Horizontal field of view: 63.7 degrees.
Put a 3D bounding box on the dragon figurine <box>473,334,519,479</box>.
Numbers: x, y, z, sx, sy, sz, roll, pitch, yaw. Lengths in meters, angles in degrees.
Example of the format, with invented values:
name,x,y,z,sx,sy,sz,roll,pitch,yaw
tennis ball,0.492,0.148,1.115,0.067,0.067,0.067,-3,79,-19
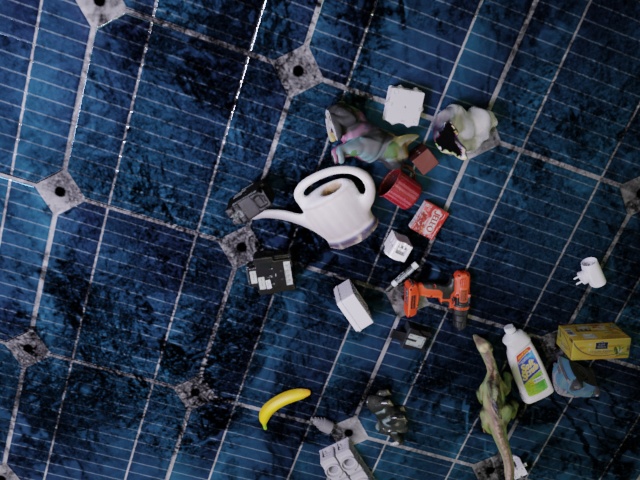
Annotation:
name,x,y,z,sx,sy,sz,roll,pitch,yaw
dragon figurine,0.494,0.472,1.453,0.121,0.419,0.239,-14,149,19

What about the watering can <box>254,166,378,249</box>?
name,x,y,z,sx,sy,sz,roll,pitch,yaw
watering can,0.004,-0.069,1.361,0.344,0.106,0.221,-24,116,26

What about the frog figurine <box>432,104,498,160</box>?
name,x,y,z,sx,sy,sz,roll,pitch,yaw
frog figurine,0.369,-0.291,1.317,0.162,0.121,0.137,-42,99,-26
